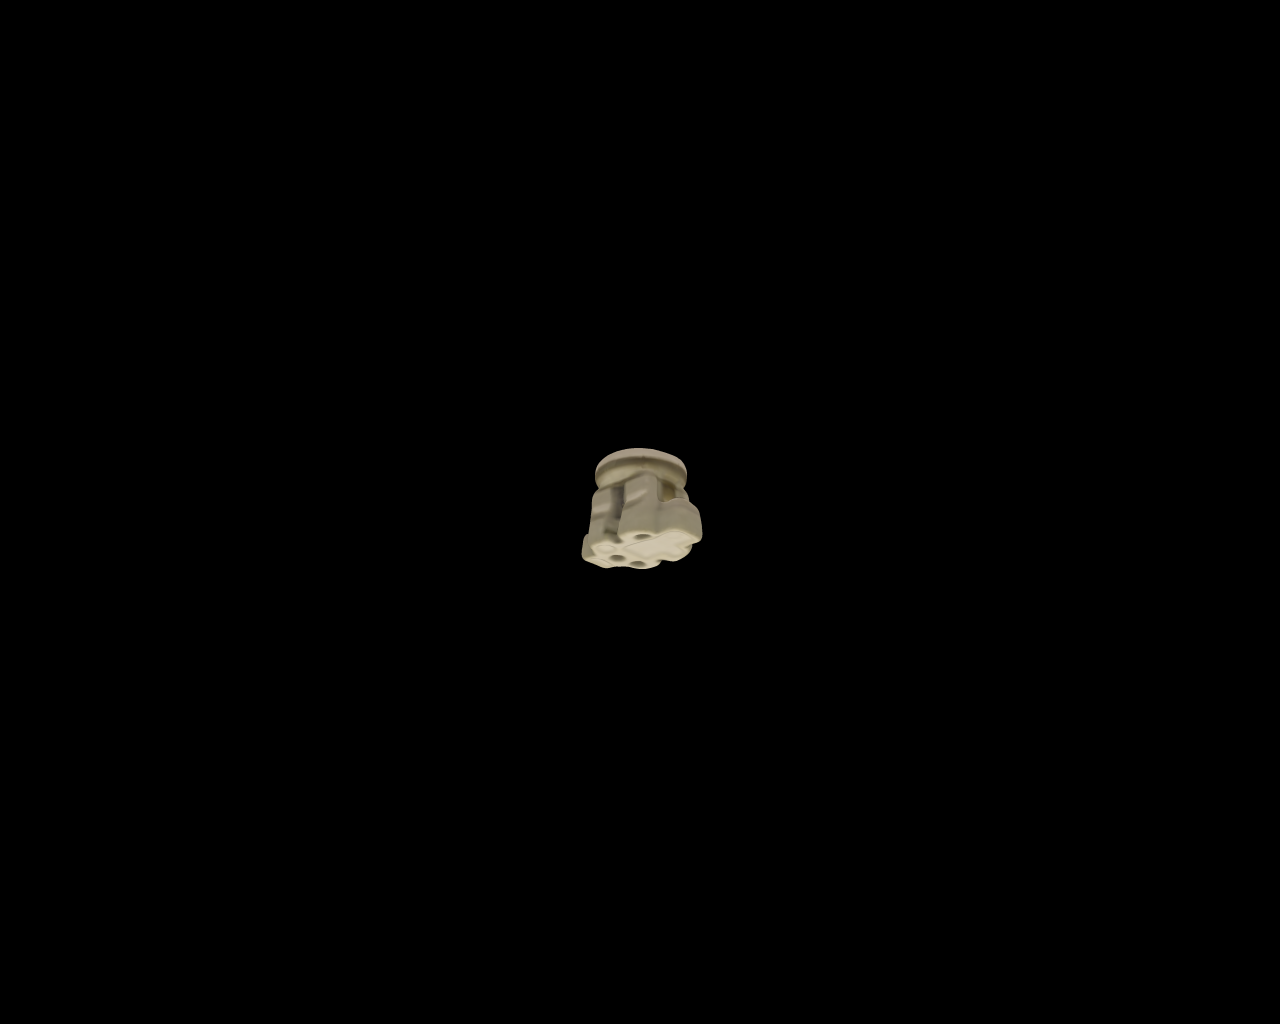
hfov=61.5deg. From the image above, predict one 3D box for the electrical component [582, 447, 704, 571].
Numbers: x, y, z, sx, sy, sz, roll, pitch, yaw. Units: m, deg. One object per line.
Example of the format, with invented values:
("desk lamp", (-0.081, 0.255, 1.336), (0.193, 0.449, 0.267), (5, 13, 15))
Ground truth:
("electrical component", (0.001, -0.003, 0.650), (0.078, 0.057, 0.058), (-20, -32, 36))
